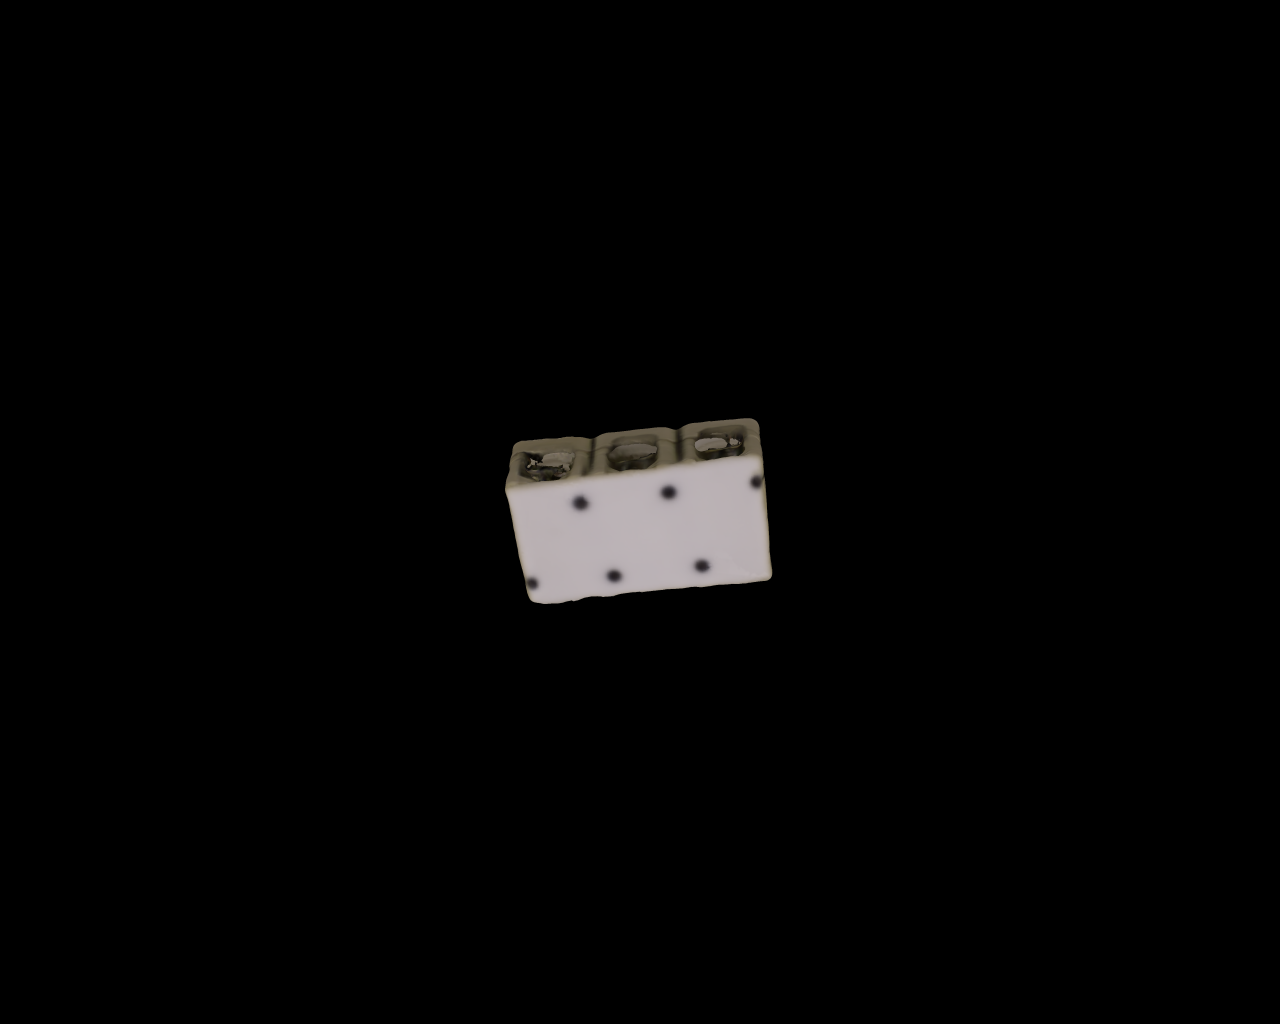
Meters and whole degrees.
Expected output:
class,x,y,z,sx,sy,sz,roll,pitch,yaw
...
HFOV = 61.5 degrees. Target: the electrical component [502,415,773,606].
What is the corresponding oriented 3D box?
class,x,y,z,sx,sy,sz,roll,pitch,yaw
electrical component,0.001,-0.003,0.650,0.150,0.089,0.062,-5,31,3
